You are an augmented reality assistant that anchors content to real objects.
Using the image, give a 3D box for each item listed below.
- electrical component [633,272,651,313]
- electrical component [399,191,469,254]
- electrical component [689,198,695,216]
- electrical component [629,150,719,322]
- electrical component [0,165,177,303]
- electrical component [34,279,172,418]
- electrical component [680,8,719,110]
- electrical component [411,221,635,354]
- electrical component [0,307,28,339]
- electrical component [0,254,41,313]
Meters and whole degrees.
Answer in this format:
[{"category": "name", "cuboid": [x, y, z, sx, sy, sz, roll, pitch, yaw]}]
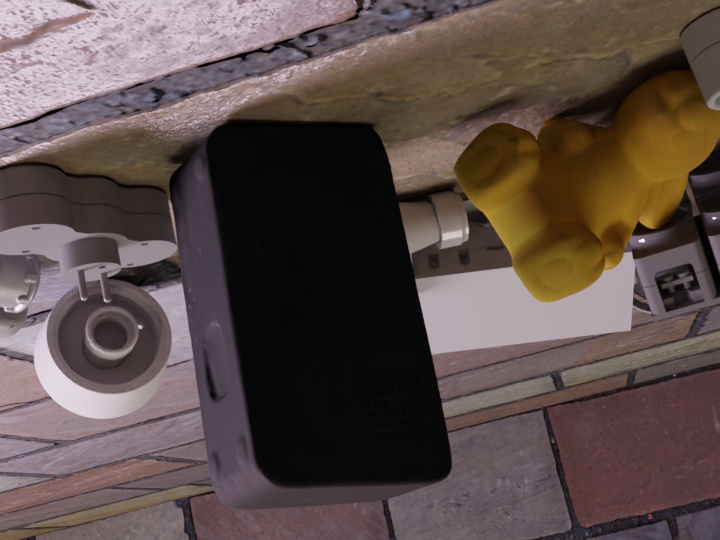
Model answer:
[{"category": "electrical component", "cuboid": [0.304, -0.004, 1.100, 0.099, 0.099, 0.064, -17, 171, 12]}, {"category": "electrical component", "cuboid": [0.053, -0.037, 0.848, 0.055, 0.045, 0.045, -12, 165, -7]}, {"category": "electrical component", "cuboid": [0.263, -0.048, 0.996, 0.081, 0.043, 0.043, -8, 165, -19]}, {"category": "electrical component", "cuboid": [0.272, -0.037, 0.860, 0.105, 0.060, 0.186, -18, -163, 17]}, {"category": "electrical component", "cuboid": [-0.171, -0.015, 0.672, 0.052, 0.073, 0.138, -22, 163, 30]}, {"category": "electrical component", "cuboid": [-0.204, 0.059, 0.865, 0.108, 0.108, 0.060, -6, 158, -25]}, {"category": "electrical component", "cuboid": [0.229, -0.129, 0.653, 0.055, 0.047, 0.055, -13, 165, -3]}, {"category": "electrical component", "cuboid": [0.143, 0.009, 0.958, 0.186, 0.060, 0.105, -7, 137, 4]}, {"category": "electrical component", "cuboid": [-0.299, 0.030, 0.786, 0.079, 0.043, 0.077, -17, 165, 14]}, {"category": "electrical component", "cuboid": [-0.252, 0.002, 0.727, 0.048, 0.048, 0.062, -25, 155, 38]}]
